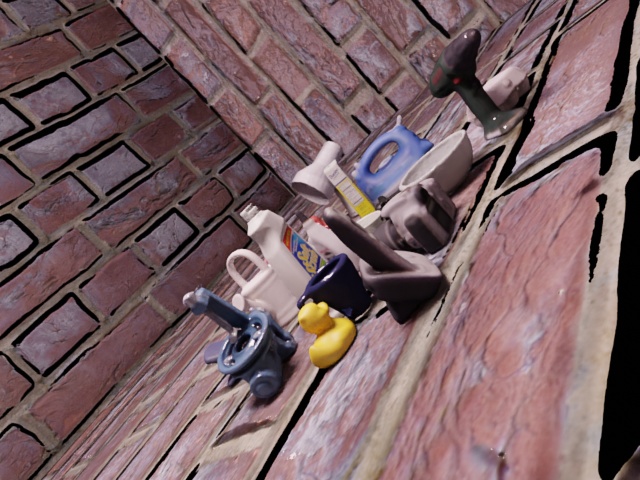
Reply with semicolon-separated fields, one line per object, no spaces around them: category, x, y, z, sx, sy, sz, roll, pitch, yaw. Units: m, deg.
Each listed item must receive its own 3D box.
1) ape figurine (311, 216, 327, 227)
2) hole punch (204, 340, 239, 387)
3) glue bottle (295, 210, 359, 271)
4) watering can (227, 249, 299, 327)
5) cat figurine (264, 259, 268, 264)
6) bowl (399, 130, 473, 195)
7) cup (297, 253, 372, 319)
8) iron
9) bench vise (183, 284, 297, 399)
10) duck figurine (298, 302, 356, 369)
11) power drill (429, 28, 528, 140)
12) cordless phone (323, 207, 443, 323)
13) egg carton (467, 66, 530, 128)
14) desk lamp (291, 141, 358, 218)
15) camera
ape figurine;0.003;-0.029;1.625;0.077;0.092;0.076;-37;11;37
hole punch;-0.182;0.238;1.218;0.101;0.091;0.108;-43;9;3
glue bottle;0.011;0.004;1.173;0.037;0.173;0.078;-50;11;-35
watering can;-0.131;0.103;1.279;0.101;0.194;0.173;-41;9;16
cat figurine;-0.110;0.102;1.434;0.067;0.118;0.128;-35;13;43
bowl;0.238;-0.131;1.111;0.167;0.075;0.167;-42;9;9
cup;0.029;0.093;0.935;0.118;0.095;0.091;-45;9;-7
iron;0.169;-0.197;1.503;0.258;0.141;0.118;-42;9;11
bench vise;-0.149;0.160;1.008;0.121;0.220;0.207;-44;9;-4
duck figurine;0.001;0.138;0.880;0.077;0.086;0.105;-37;11;35
power drill;0.314;-0.308;1.153;0.076;0.208;0.229;-46;9;-11
cordless phone;0.077;0.011;0.805;0.094;0.185;0.147;-43;9;4
egg carton;0.399;-0.321;1.286;0.150;0.069;0.107;-47;9;-19
desk lamp;0.051;-0.164;1.640;0.203;0.213;0.117;-47;10;-19
camera;0.145;-0.029;0.965;0.136;0.101;0.143;-38;11;33
